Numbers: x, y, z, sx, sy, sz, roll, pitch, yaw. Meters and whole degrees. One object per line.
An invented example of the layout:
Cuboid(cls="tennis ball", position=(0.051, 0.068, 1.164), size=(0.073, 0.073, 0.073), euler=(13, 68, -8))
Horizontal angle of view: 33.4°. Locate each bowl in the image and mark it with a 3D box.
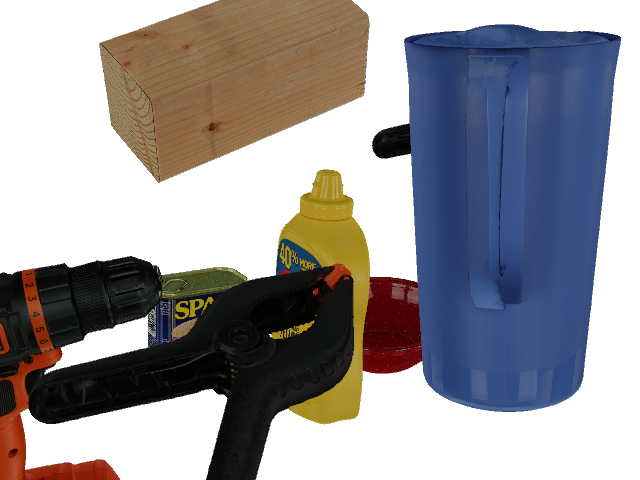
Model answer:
Cuboid(cls="bowl", position=(0.068, 0.101, 1.194), size=(0.162, 0.055, 0.162), euler=(0, 27, 0))

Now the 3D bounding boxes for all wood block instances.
Cuboid(cls="wood block", position=(-0.069, -0.143, 0.900), size=(0.205, 0.091, 0.090), euler=(-26, 53, -24))

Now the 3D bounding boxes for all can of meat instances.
Cuboid(cls="can of meat", position=(-0.127, 0.079, 1.089), size=(0.101, 0.084, 0.058), euler=(-8, 20, -31))

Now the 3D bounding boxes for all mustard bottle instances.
Cuboid(cls="mustard bottle", position=(0.000, 0.039, 0.836), size=(0.058, 0.192, 0.096), euler=(-5, 19, -30))

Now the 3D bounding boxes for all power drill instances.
Cuboid(cls="power drill", position=(-0.180, 0.105, 0.689), size=(0.184, 0.188, 0.057), euler=(-12, 26, -9))

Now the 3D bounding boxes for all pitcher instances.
Cuboid(cls="pitcher", position=(0.118, -0.015, 0.688), size=(0.149, 0.243, 0.145), euler=(-10, 17, -28))

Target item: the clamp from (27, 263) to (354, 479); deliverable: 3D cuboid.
Cuboid(cls="clamp", position=(-0.034, 0.066, 0.497), size=(0.171, 0.039, 0.120), euler=(-29, 51, -33))

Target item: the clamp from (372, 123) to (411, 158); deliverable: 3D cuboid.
Cuboid(cls="clamp", position=(0.172, -0.099, 0.924), size=(0.209, 0.036, 0.165), euler=(-29, 39, -26))
